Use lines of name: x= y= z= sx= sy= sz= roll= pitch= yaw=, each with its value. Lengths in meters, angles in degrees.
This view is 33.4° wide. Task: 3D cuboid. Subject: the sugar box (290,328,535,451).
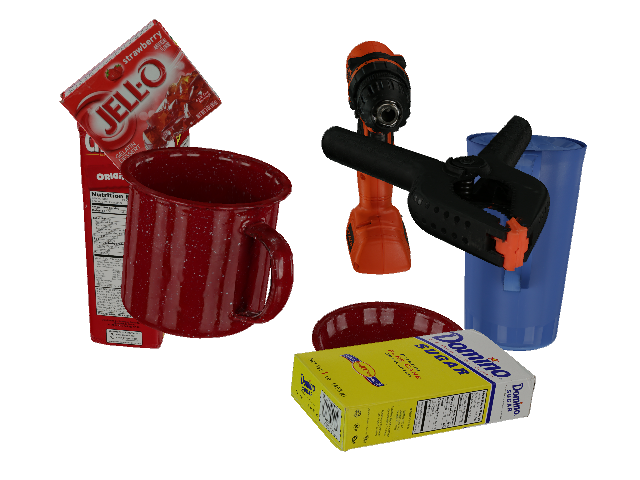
sugar box: x=0.075 y=0.117 z=0.863 sx=0.176 sy=0.048 sz=0.093 roll=-8 pitch=26 yaw=-25

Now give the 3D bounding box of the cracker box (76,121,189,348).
cracker box: x=-0.164 y=-0.035 z=0.961 sx=0.072 sy=0.214 sz=0.164 roll=3 pitch=26 yaw=2

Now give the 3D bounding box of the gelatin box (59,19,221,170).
gelatin box: x=-0.127 y=-0.100 z=0.754 sx=0.089 sy=0.073 sz=0.030 roll=-38 pitch=22 yaw=1

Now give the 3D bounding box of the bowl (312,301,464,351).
bowl: x=0.071 y=0.123 z=1.077 sx=0.162 sy=0.055 sz=0.162 roll=2 pitch=25 yaw=-1

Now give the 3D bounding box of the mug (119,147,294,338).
mug: x=-0.058 y=0.005 z=0.584 sx=0.117 sy=0.081 sz=0.093 roll=26 pitch=27 yaw=36

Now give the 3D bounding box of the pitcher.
pitcher: x=0.225 y=0.001 z=1.218 sx=0.149 sy=0.243 sz=0.145 roll=-7 pitch=16 yaw=-33

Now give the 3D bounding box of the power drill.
power drill: x=0.052 y=-0.069 z=0.931 sx=0.057 sy=0.188 sz=0.184 roll=0 pitch=23 yaw=0

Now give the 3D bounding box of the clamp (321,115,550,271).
clamp: x=0.089 y=-0.040 z=0.741 sx=0.164 sy=0.036 sz=0.210 roll=-2 pitch=27 yaw=-4
